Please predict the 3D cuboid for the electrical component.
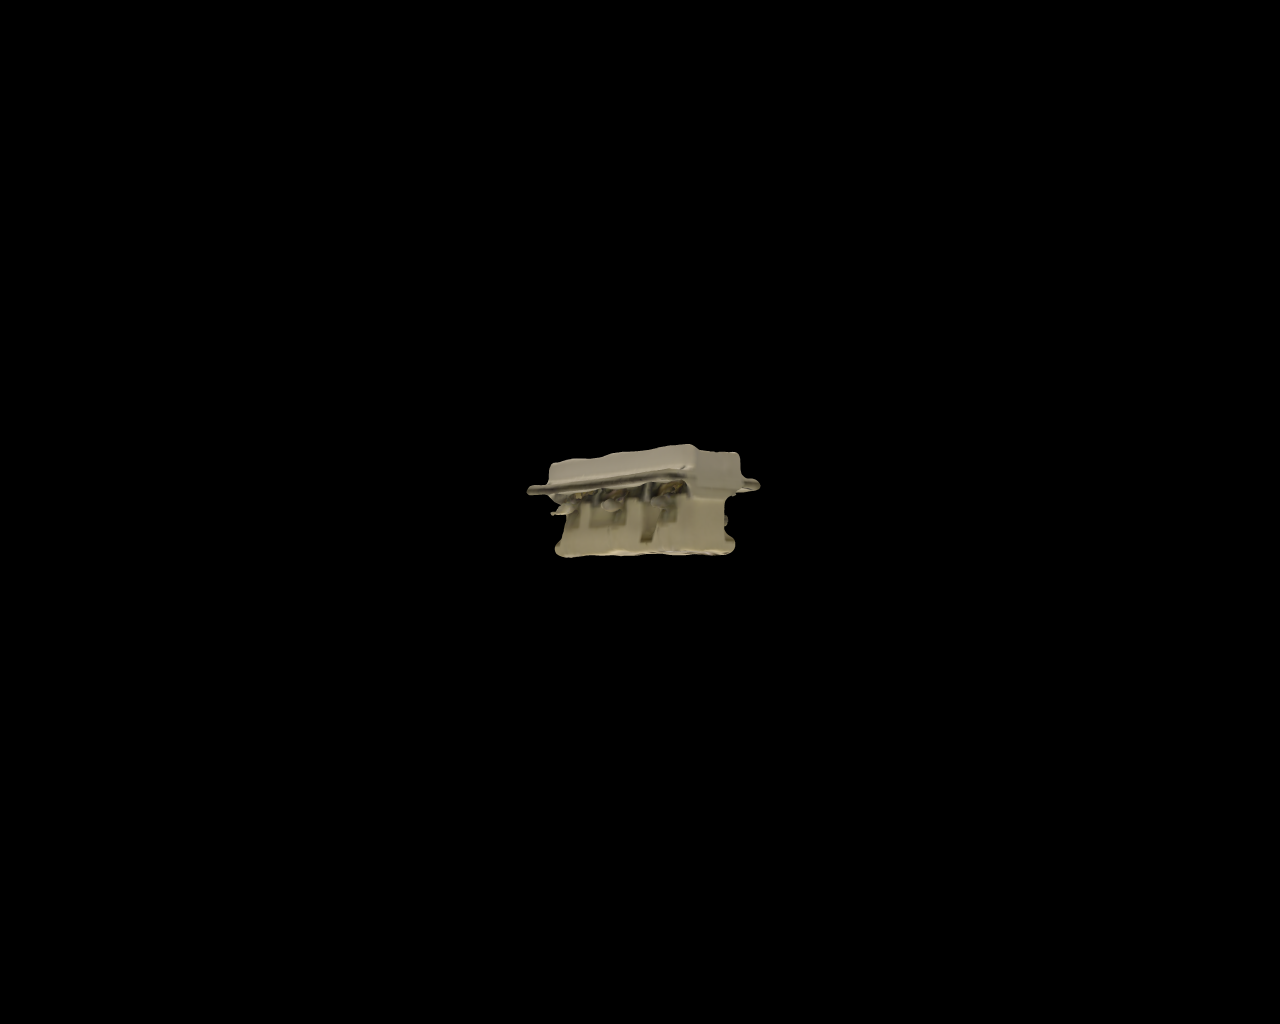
[{"bbox_3d":[0.001,-0.003,0.650,0.121,0.063,0.079,-4,-6,43],"label":"electrical component"}]
